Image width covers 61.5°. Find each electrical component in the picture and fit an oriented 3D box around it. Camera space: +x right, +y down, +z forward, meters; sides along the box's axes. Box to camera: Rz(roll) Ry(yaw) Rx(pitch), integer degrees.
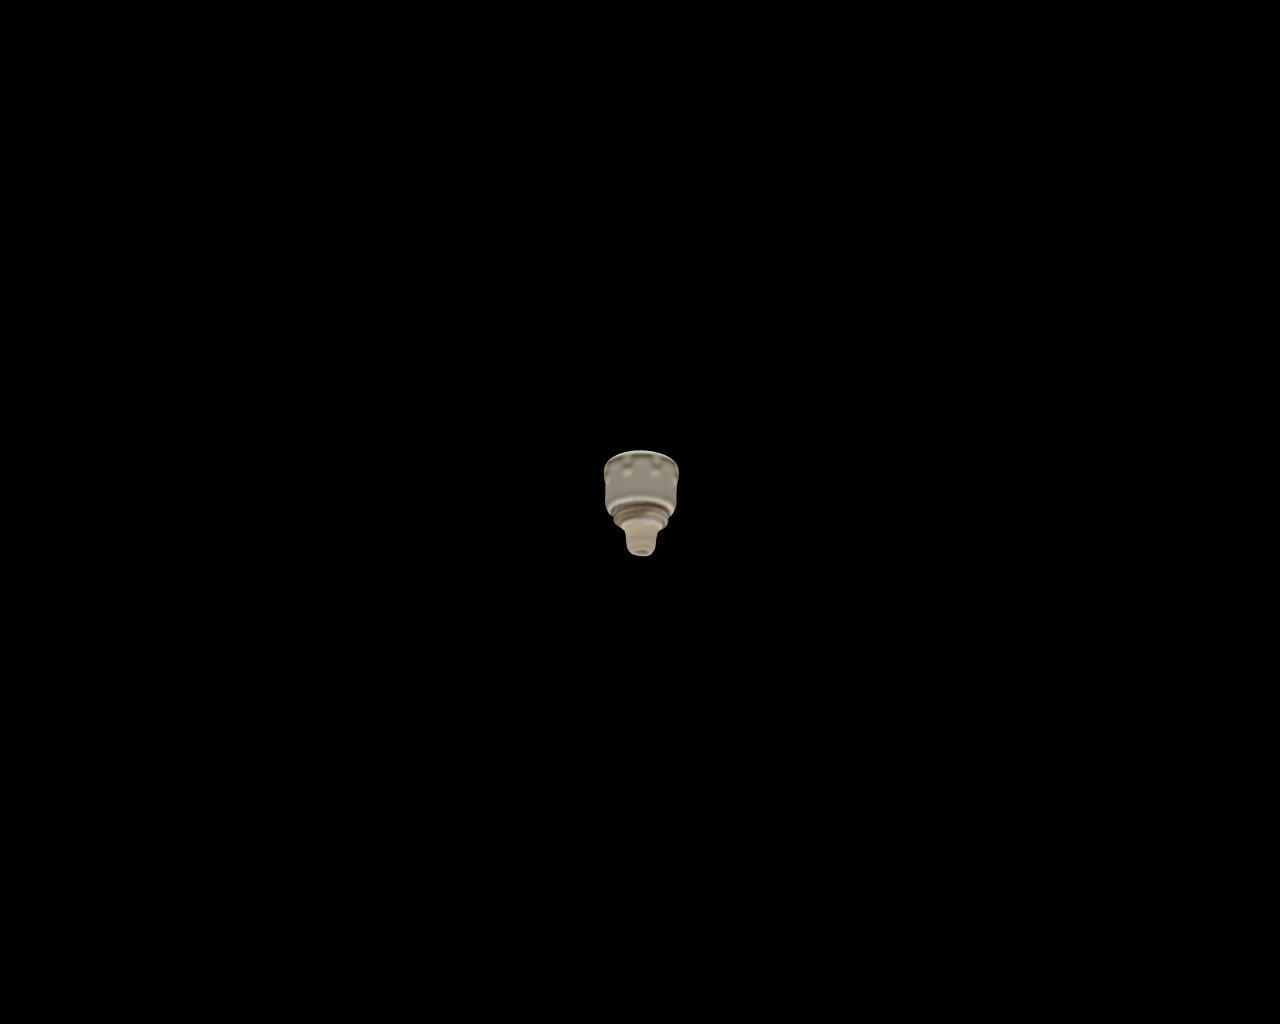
[{"bbox_3d":[0.001,-0.003,0.650,0.048,0.062,0.048,0,-24,0],"label":"electrical component"}]
